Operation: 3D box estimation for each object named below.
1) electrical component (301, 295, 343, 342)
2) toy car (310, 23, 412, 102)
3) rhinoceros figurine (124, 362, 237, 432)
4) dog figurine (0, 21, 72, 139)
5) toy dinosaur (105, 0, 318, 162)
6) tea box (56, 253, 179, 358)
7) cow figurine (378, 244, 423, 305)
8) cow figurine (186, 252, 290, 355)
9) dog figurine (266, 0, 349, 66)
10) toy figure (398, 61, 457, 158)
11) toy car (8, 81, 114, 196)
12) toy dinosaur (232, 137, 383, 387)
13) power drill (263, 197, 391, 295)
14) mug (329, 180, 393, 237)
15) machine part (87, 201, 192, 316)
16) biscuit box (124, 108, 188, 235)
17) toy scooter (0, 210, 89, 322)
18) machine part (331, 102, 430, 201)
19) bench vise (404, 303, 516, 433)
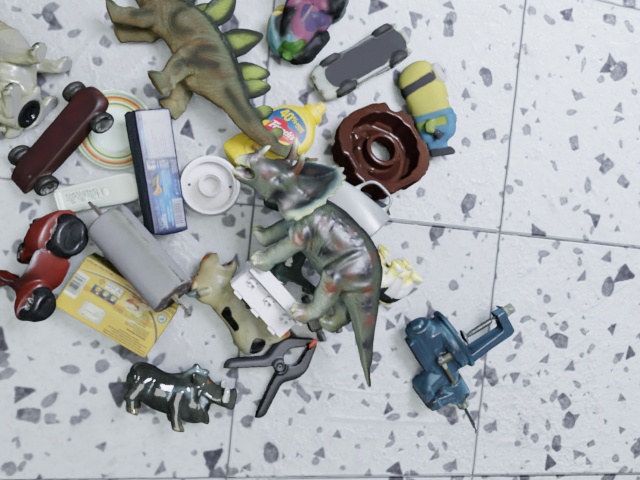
[{"bbox_3d":[0.003,0.139,0.998,0.063,0.021,0.094,-26,98,-11],"label":"electrical component"},{"bbox_3d":[0.077,-0.324,0.977,0.202,0.056,0.073,-33,94,-11],"label":"toy car"},{"bbox_3d":[-0.240,0.264,0.925,0.190,0.073,0.112,18,78,-12],"label":"rhinoceros figurine"},{"bbox_3d":[-0.514,-0.269,0.827,0.191,0.121,0.172,26,83,1],"label":"dog figurine"},{"bbox_3d":[-0.188,-0.292,0.878,0.198,0.105,0.471,-34,93,-11],"label":"toy dinosaur"},{"bbox_3d":[-0.333,0.107,0.891,0.169,0.068,0.098,36,86,-13],"label":"tea box"},{"bbox_3d":[0.104,0.063,0.967,0.098,0.068,0.167,-48,136,15],"label":"cow figurine"},{"bbox_3d":[-0.149,0.110,0.932,0.127,0.085,0.194,-30,100,-17],"label":"cow figurine"},{"bbox_3d":[-0.004,-0.396,0.870,0.108,0.219,0.191,34,84,-10],"label":"dog figurine"},{"bbox_3d":[0.203,-0.242,0.998,0.089,0.082,0.180,-14,99,-14],"label":"toy figure"},{"bbox_3d":[-0.409,-0.157,0.850,0.089,0.053,0.202,44,97,9],"label":"toy car"},{"bbox_3d":[0.019,0.024,0.834,0.192,0.131,0.404,-38,97,20],"label":"toy dinosaur"},{"bbox_3d":[-0.002,-0.003,0.959,0.232,0.086,0.207,19,90,-12],"label":"power drill"},{"bbox_3d":[0.060,-0.056,0.898,0.107,0.081,0.109,45,102,-3],"label":"mug"},{"bbox_3d":[-0.286,0.030,0.855,0.079,0.079,0.243,-43,84,-8],"label":"machine part"},{"bbox_3d":[-0.268,-0.110,0.881,0.059,0.063,0.202,-13,104,-33],"label":"biscuit box"},{"bbox_3d":[-0.452,0.034,0.849,0.135,0.075,0.184,6,71,27],"label":"toy scooter"},{"bbox_3d":[0.107,-0.159,0.969,0.179,0.056,0.179,6,74,-19],"label":"machine part"},{"bbox_3d":[0.276,0.211,1.018,0.241,0.129,0.223,-33,98,-3],"label":"bench vise"}]
